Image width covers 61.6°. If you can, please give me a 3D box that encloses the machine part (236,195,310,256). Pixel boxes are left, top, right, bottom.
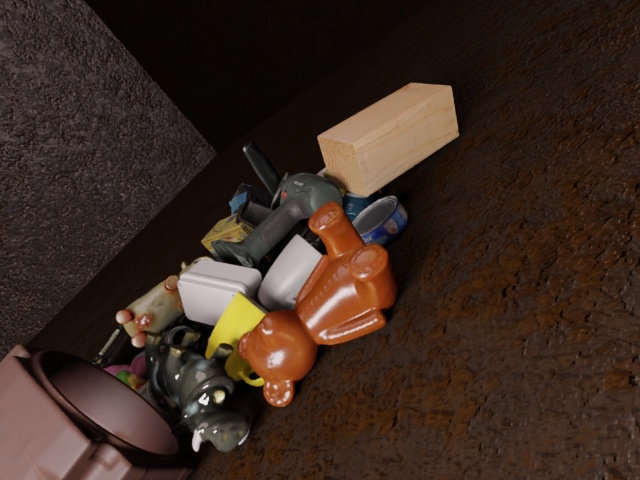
[{"bbox_3d":[-0.087,-0.023,0.959,0.084,0.139,0.039,-54,-12,-26],"label":"machine part"}]

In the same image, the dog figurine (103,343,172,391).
[{"bbox_3d":[-0.292,0.240,0.783,0.219,0.108,0.191,-26,22,29],"label":"dog figurine"}]

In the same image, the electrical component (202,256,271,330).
[{"bbox_3d":[-0.140,0.096,0.891,0.134,0.058,0.115,-33,18,20],"label":"electrical component"}]

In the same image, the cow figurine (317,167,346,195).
[{"bbox_3d":[0.000,-0.078,1.001,0.098,0.068,0.167,-37,15,27],"label":"cow figurine"}]

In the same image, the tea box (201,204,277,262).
[{"bbox_3d":[-0.152,0.000,1.071,0.170,0.098,0.068,-15,32,50],"label":"tea box"}]

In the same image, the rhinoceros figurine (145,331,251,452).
[{"bbox_3d":[-0.146,0.171,0.616,0.191,0.073,0.112,17,98,50],"label":"rhinoceros figurine"}]

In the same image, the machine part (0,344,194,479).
[{"bbox_3d":[-0.245,0.203,0.565,0.202,0.200,0.087,35,80,25],"label":"machine part"}]

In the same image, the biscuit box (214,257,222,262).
[{"bbox_3d":[-0.216,0.080,1.070,0.203,0.059,0.063,-24,26,39],"label":"biscuit box"}]

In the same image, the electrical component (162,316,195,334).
[{"bbox_3d":[-0.269,0.150,1.036,0.078,0.045,0.102,-26,23,32],"label":"electrical component"}]

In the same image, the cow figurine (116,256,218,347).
[{"bbox_3d":[-0.256,0.101,0.947,0.195,0.085,0.127,-39,5,-15],"label":"cow figurine"}]

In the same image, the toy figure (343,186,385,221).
[{"bbox_3d":[0.070,-0.073,0.870,0.057,0.064,0.154,-56,8,42],"label":"toy figure"}]

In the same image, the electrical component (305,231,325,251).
[{"bbox_3d":[-0.002,-0.003,0.902,0.094,0.021,0.063,-34,20,17],"label":"electrical component"}]

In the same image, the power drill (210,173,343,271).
[{"bbox_3d":[-0.070,-0.030,0.862,0.207,0.086,0.232,-37,20,-19],"label":"power drill"}]

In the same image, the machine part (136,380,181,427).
[{"bbox_3d":[-0.262,0.266,0.705,0.243,0.079,0.079,-41,18,-1],"label":"machine part"}]

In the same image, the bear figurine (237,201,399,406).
[{"bbox_3d":[-0.014,0.074,0.586,0.196,0.131,0.120,-35,48,-4],"label":"bear figurine"}]

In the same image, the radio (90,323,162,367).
[{"bbox_3d":[-0.369,0.203,1.063,0.131,0.073,0.230,-30,20,28],"label":"radio"}]

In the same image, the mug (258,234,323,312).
[{"bbox_3d":[-0.030,0.062,0.739,0.107,0.080,0.110,-49,33,1],"label":"mug"}]

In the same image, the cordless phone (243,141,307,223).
[{"bbox_3d":[-0.101,-0.112,1.094,0.089,0.184,0.147,-28,21,22],"label":"cordless phone"}]

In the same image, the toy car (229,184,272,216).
[{"bbox_3d":[-0.153,-0.047,1.204,0.103,0.109,0.162,-57,21,28],"label":"toy car"}]
